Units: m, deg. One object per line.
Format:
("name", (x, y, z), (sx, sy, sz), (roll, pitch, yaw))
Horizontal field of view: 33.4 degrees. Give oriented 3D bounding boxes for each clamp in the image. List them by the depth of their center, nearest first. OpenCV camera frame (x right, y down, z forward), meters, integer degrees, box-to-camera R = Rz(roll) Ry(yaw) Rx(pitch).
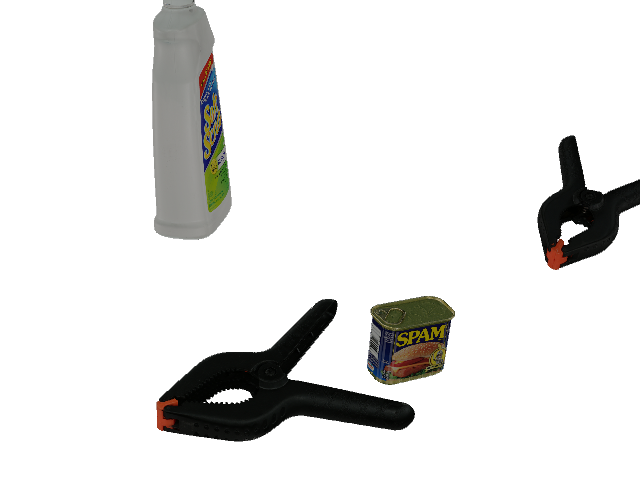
("clamp", (-0.035, 0.129, 0.912), (0.209, 0.036, 0.165), (-17, 41, -27))
("clamp", (0.265, -0.042, 1.087), (0.120, 0.039, 0.171), (29, 54, 32))

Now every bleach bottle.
("bleach bottle", (-0.138, -0.134, 1.089), (0.068, 0.251, 0.102), (6, 28, 14))

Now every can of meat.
("can of meat", (0.108, 0.122, 1.304), (0.101, 0.084, 0.057), (-8, 29, -26))
